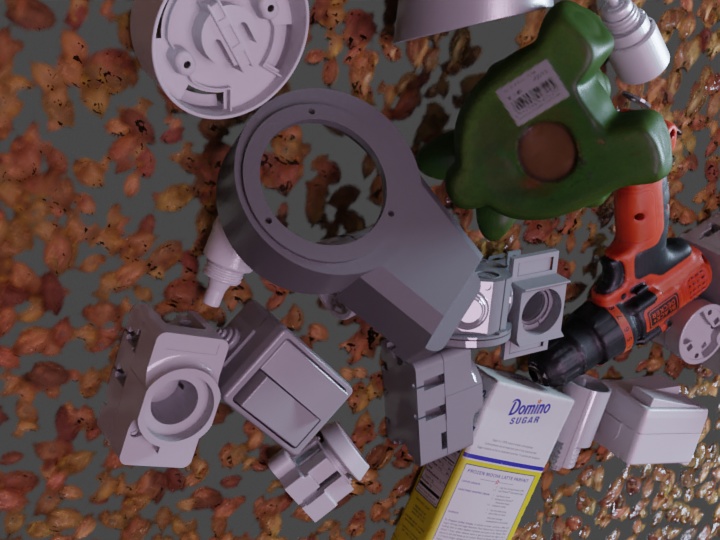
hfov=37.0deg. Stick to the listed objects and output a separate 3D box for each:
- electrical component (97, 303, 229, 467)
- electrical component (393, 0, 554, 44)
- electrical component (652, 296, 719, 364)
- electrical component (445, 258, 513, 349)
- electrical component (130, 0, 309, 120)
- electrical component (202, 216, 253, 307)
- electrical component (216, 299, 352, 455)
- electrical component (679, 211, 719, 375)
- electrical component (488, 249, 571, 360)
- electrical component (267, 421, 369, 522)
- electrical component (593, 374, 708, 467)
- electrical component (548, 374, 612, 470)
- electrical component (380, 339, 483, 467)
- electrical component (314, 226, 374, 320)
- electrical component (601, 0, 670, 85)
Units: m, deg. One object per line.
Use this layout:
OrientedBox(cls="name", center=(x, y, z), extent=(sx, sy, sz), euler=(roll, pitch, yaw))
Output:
OrientedBox(cls="electrical component", center=(-0.124, 0.075, 0.678), extent=(0.050, 0.056, 0.089), euler=(11, 105, -35))
OrientedBox(cls="electrical component", center=(0.071, -0.172, 0.668), extent=(0.099, 0.099, 0.064), euler=(-9, 109, -29))
OrientedBox(cls="electrical component", center=(0.278, 0.046, 0.922), extent=(0.055, 0.047, 0.055), euler=(-13, 117, -27))
OrientedBox(cls="electrical component", center=(0.069, 0.022, 0.762), extent=(0.080, 0.080, 0.051), euler=(-4, 108, -31))
OrientedBox(cls="electrical component", center=(-0.079, -0.136, 0.608), extent=(0.099, 0.064, 0.099), euler=(-13, 117, -27))
OrientedBox(cls="electrical component", center=(-0.084, -0.006, 0.681), extent=(0.035, 0.035, 0.061), euler=(15, 104, -36))
OrientedBox(cls="electrical component", center=(-0.060, 0.069, 0.713), extent=(0.061, 0.061, 0.096), euler=(-48, 127, -5))
OrientedBox(cls="electrical component", center=(0.340, 0.029, 0.927), extent=(0.062, 0.089, 0.150), euler=(-32, 124, -17))
OrientedBox(cls="electrical component", center=(0.118, 0.021, 0.801), extent=(0.042, 0.064, 0.081), euler=(-9, 115, -28))
OrientedBox(cls="electrical component", center=(-0.027, 0.142, 0.776), extent=(0.055, 0.048, 0.066), euler=(-37, 126, -3))
OrientedBox(cls="electrical component", center=(0.253, 0.128, 0.935), extent=(0.096, 0.062, 0.061), euler=(5, 108, -34))
OrientedBox(cls="electrical component", center=(0.176, 0.129, 0.898), extent=(0.043, 0.043, 0.081), euler=(8, 107, -34))
OrientedBox(cls="electrical component", center=(0.054, 0.090, 0.800), extent=(0.056, 0.050, 0.089), euler=(-18, 119, -24))
OrientedBox(cls="electrical component", center=(0.000, 0.000, 0.725), extent=(0.047, 0.055, 0.055), euler=(-20, 120, -28))
OrientedBox(cls="electrical component", center=(0.195, -0.170, 0.779), extent=(0.040, 0.040, 0.078), euler=(-45, 127, -8))
